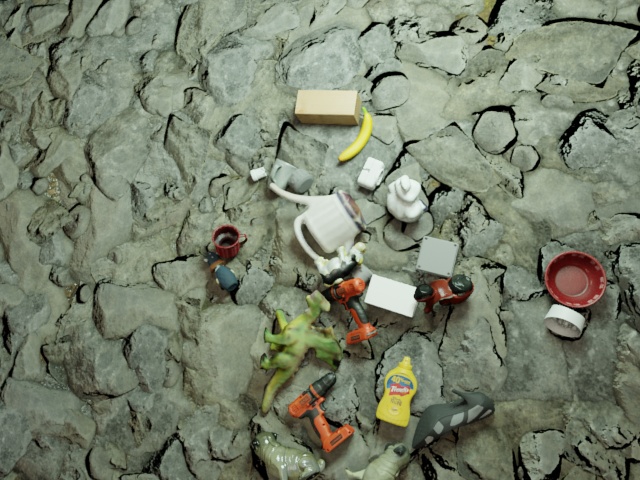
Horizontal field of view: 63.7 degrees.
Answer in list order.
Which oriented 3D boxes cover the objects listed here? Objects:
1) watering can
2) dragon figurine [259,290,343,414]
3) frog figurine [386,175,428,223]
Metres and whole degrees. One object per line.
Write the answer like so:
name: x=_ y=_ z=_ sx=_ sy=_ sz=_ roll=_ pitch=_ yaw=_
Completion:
watering can: x=0.005 y=-0.084 z=1.660 sx=0.224 sy=0.104 sz=0.347 roll=-33 pitch=90 yaw=6
dragon figurine: x=-0.052 y=0.351 z=1.597 sx=0.243 sy=0.123 sz=0.408 roll=6 pitch=95 yaw=9
frog figurine: x=0.262 y=-0.126 z=1.594 sx=0.122 sy=0.158 sz=0.139 roll=-29 pitch=73 yaw=9
